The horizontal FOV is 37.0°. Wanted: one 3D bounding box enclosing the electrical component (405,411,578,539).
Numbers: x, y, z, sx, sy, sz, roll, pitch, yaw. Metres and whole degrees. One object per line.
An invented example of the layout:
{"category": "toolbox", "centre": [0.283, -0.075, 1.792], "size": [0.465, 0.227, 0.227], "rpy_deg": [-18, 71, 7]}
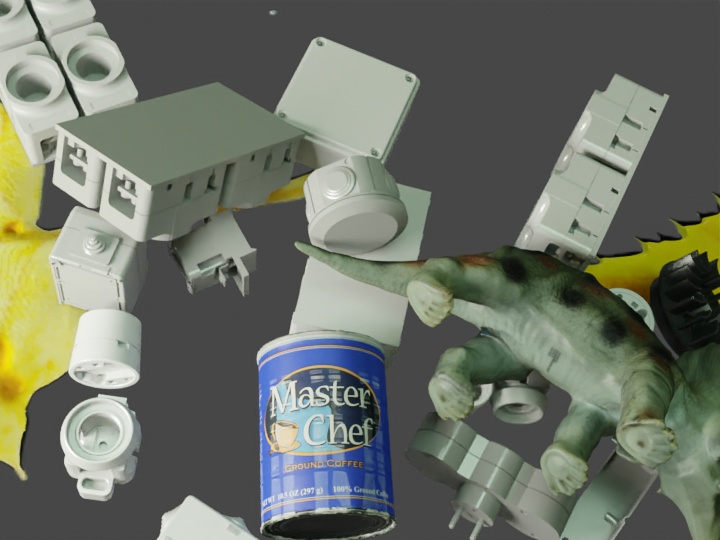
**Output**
{"category": "electrical component", "centre": [0.097, 0.178, 0.853], "size": [0.138, 0.052, 0.073], "rpy_deg": [30, 64, 6]}

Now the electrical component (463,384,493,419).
{"category": "electrical component", "centre": [0.086, 0.101, 0.893], "size": [0.040, 0.046, 0.040], "rpy_deg": [3, 64, -7]}

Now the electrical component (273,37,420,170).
{"category": "electrical component", "centre": [-0.015, -0.144, 0.993], "size": [0.109, 0.056, 0.108], "rpy_deg": [22, 63, 3]}

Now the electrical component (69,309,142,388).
{"category": "electrical component", "centre": [-0.203, 0.063, 0.865], "size": [0.055, 0.055, 0.047], "rpy_deg": [3, 60, -7]}

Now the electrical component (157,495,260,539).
{"category": "electrical component", "centre": [-0.117, 0.228, 0.800], "size": [0.100, 0.048, 0.099], "rpy_deg": [32, 64, 7]}

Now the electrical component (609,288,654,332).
{"category": "electrical component", "centre": [0.221, 0.050, 0.937], "size": [0.055, 0.047, 0.055], "rpy_deg": [3, 64, -7]}

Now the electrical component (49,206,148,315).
{"category": "electrical component", "centre": [-0.210, -0.010, 0.875], "size": [0.062, 0.096, 0.061], "rpy_deg": [17, 60, 0]}

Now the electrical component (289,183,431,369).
{"category": "electrical component", "centre": [0.000, 0.000, 0.921], "size": [0.089, 0.061, 0.150], "rpy_deg": [14, 63, -1]}

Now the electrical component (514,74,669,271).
{"category": "electrical component", "centre": [0.199, -0.073, 0.962], "size": [0.060, 0.105, 0.186], "rpy_deg": [28, 63, 6]}

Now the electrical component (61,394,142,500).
{"category": "electrical component", "centre": [-0.199, 0.132, 0.830], "size": [0.058, 0.057, 0.078], "rpy_deg": [8, 63, -4]}

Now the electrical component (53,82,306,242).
{"category": "electrical component", "centre": [-0.149, -0.091, 0.897], "size": [0.105, 0.060, 0.186], "rpy_deg": [32, 34, 23]}

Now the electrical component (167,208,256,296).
{"category": "electrical component", "centre": [-0.127, -0.014, 0.921], "size": [0.064, 0.042, 0.081], "rpy_deg": [-26, 70, -15]}

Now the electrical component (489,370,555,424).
{"category": "electrical component", "centre": [0.134, 0.096, 0.904], "size": [0.066, 0.048, 0.055], "rpy_deg": [9, 56, -4]}

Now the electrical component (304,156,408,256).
{"category": "electrical component", "centre": [-0.005, -0.050, 0.864], "size": [0.080, 0.080, 0.051], "rpy_deg": [-8, 60, -12]}

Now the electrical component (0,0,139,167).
{"category": "electrical component", "centre": [-0.285, -0.200, 0.978], "size": [0.105, 0.060, 0.186], "rpy_deg": [-23, 70, -18]}
